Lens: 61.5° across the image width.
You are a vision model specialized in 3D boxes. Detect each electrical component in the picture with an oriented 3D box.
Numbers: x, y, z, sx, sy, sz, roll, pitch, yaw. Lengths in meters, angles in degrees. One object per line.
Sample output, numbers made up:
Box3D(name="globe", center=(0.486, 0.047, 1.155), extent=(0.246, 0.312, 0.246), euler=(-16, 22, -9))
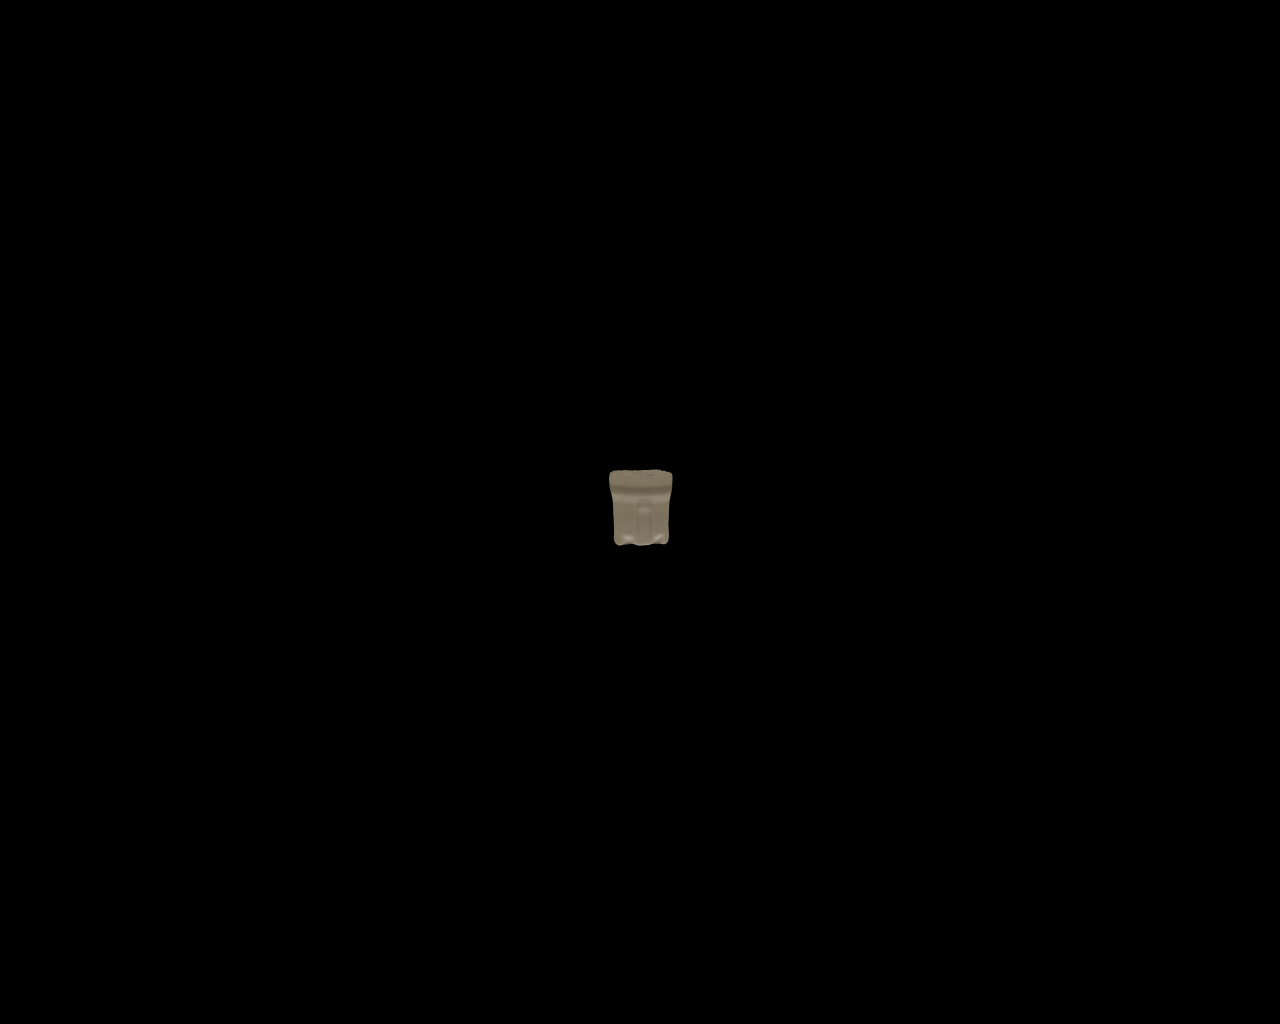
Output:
Box3D(name="electrical component", center=(0.001, -0.003, 0.650), extent=(0.040, 0.046, 0.040), euler=(0, 7, 0))
